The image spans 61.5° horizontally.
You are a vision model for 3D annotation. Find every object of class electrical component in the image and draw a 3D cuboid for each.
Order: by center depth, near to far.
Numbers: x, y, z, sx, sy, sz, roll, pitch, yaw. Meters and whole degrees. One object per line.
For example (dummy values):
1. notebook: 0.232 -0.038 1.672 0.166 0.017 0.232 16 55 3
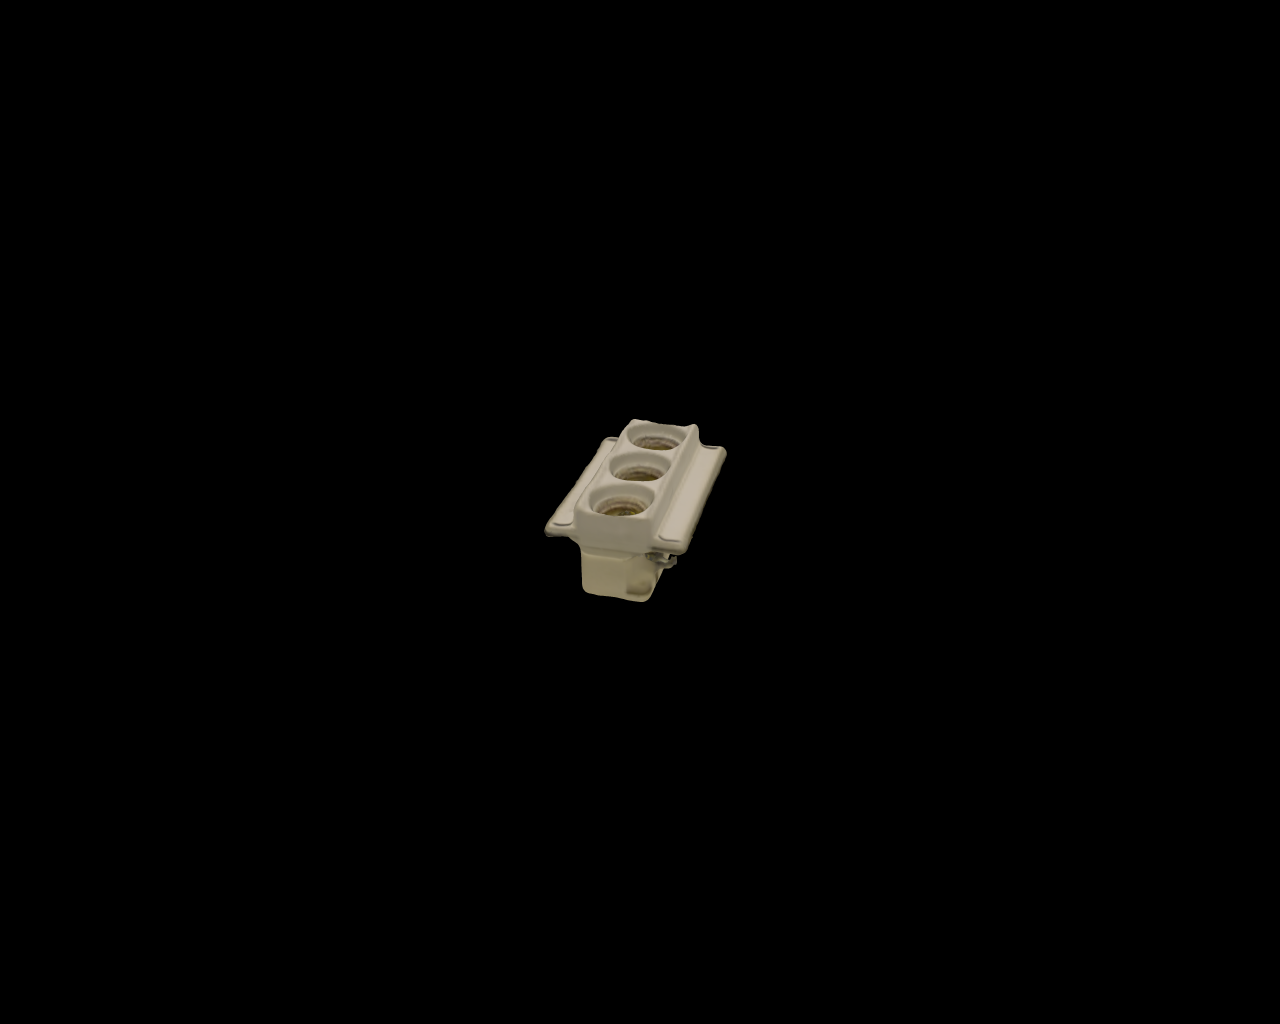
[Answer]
1. electrical component: 0.001 -0.003 0.650 0.079 0.063 0.121 8 31 13
